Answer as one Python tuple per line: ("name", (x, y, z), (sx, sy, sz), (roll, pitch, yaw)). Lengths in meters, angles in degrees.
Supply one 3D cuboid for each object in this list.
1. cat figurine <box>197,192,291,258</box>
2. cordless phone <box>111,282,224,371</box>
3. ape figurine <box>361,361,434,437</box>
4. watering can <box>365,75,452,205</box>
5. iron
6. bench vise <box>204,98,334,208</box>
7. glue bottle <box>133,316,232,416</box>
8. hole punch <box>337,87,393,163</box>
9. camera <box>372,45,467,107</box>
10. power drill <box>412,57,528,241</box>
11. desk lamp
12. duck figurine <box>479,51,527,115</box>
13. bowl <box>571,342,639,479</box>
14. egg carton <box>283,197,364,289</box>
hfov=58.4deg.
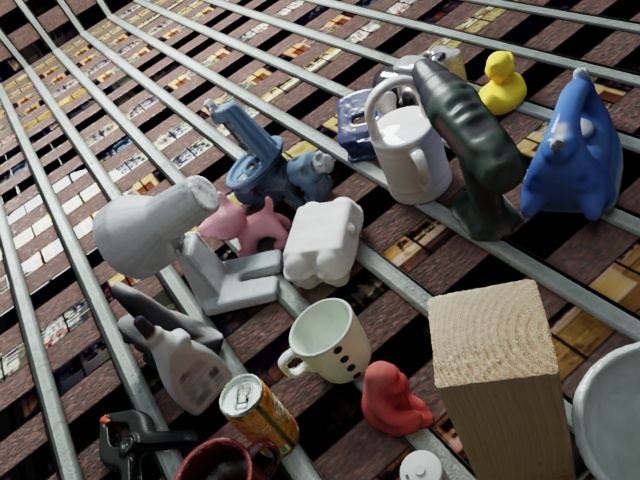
("cat figurine", (-0.123, -0.030, 0.909), (0.127, 0.118, 0.067), (-19, 42, 10))
("cordless phone", (-0.230, 0.103, 0.779), (0.147, 0.185, 0.094), (13, 55, 37))
("ape figurine", (0.075, 0.165, 0.620), (0.076, 0.092, 0.078), (-11, 43, 19))
("watering can", (0.121, -0.157, 0.847), (0.101, 0.195, 0.172), (-38, 42, -11))
("iron", (0.337, -0.148, 0.760), (0.118, 0.142, 0.258), (4, 50, 32))
("bench vise", (-0.081, -0.148, 0.928), (0.207, 0.220, 0.121), (-12, 43, 18))
("glue bottle", (-0.178, 0.147, 0.714), (0.037, 0.174, 0.078), (23, 62, 42))
("hole punch", (0.085, -0.200, 0.990), (0.108, 0.091, 0.101), (-10, 44, 20))
("camera", (0.169, -0.292, 1.030), (0.136, 0.101, 0.143), (24, 63, 43))
("power drill", (0.194, -0.109, 0.746), (0.075, 0.209, 0.229), (-27, 41, 2))
("desk lamp", (-0.188, 0.007, 0.833), (0.203, 0.214, 0.118), (-14, 43, 16))
("duck figurine", (0.297, -0.266, 0.946), (0.077, 0.086, 0.105), (11, 54, 36))
("bowl", (0.310, 0.174, 0.496), (0.167, 0.075, 0.167), (-15, 42, 15))
("egg carton", (0.008, 0.003, 0.841), (0.107, 0.070, 0.150), (-7, 45, 22))
